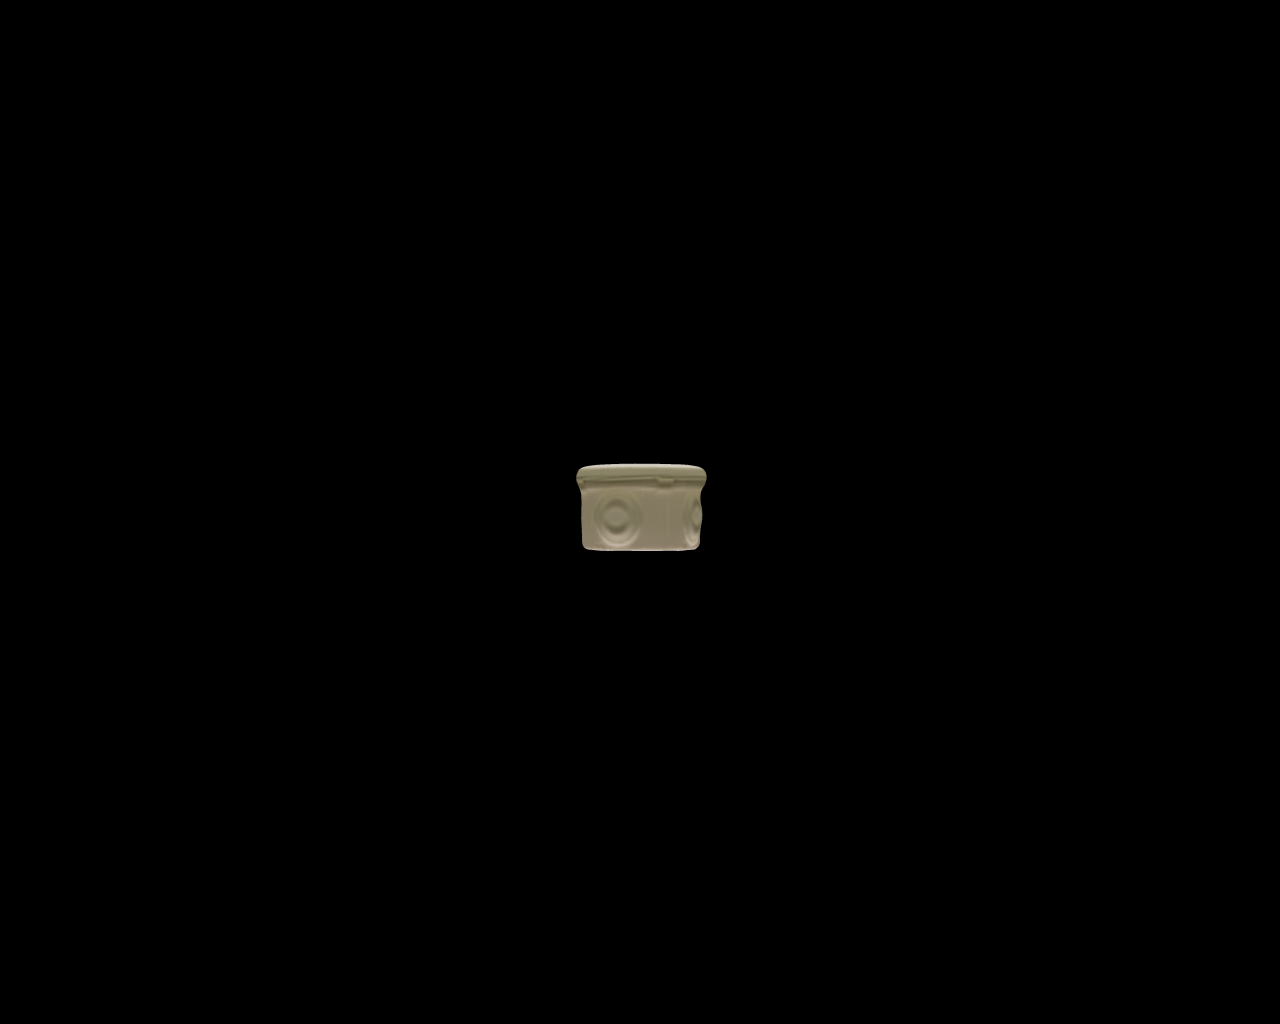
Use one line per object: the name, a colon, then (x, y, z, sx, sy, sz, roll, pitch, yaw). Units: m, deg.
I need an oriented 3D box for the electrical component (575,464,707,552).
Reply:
electrical component: (0.001, -0.003, 0.650, 0.080, 0.051, 0.080, 0, 0, 0)
